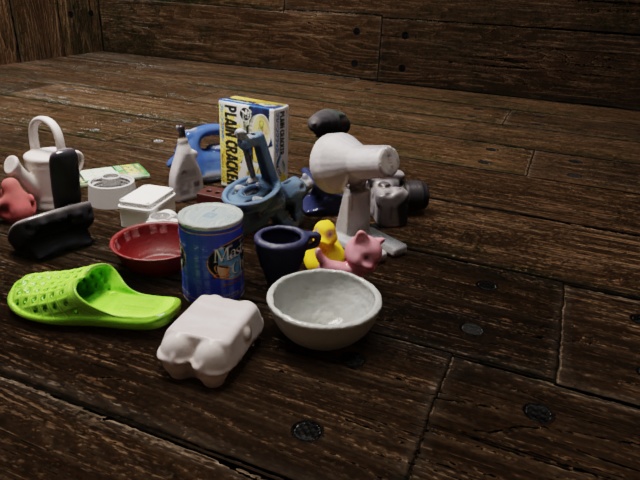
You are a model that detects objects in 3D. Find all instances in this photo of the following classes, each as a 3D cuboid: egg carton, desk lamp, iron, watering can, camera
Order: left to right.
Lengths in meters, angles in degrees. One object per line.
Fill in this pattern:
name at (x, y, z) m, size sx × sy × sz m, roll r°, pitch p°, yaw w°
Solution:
watering can at (-0.582, -0.166, 1.225) m, size 0.101 × 0.194 × 0.173 m, roll 5°, pitch 25°, yaw 6°
egg carton at (-0.144, 0.133, 0.779) m, size 0.107 × 0.069 × 0.150 m, roll 9°, pitch 26°, yaw 14°
iron at (-0.259, -0.239, 1.476) m, size 0.259 × 0.141 × 0.118 m, roll -17°, pitch 31°, yaw -35°
desk lamp at (0.078, -0.093, 1.113) m, size 0.118 × 0.214 × 0.202 m, roll -19°, pitch 32°, yaw -37°
camera at (0.177, -0.102, 1.275) m, size 0.137 × 0.101 × 0.143 m, roll -2°, pitch 25°, yaw -9°

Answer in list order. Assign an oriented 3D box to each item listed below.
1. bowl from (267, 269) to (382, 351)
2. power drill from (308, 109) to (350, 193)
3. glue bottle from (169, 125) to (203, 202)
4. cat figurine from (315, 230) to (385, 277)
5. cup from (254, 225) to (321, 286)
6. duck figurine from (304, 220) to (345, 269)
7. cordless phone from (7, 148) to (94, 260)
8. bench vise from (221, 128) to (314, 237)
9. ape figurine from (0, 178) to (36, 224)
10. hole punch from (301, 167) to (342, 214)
bowl at (0.005, 0.111, 0.834) m, size 0.167 × 0.075 × 0.167 m, roll 2°, pitch 25°, yaw -1°
power drill at (0.018, -0.215, 1.374) m, size 0.075 × 0.208 × 0.230 m, roll 9°, pitch 26°, yaw 14°
glue bottle at (-0.306, -0.175, 1.298) m, size 0.078 × 0.173 × 0.037 m, roll -18°, pitch 32°, yaw -36°
cat figurine at (0.050, 0.033, 0.954) m, size 0.128 × 0.118 × 0.067 m, roll -2°, pitch 25°, yaw -10°
cup at (-0.054, 0.031, 0.975) m, size 0.118 × 0.095 × 0.091 m, roll -9°, pitch 28°, yaw -24°
duck figurine at (0.010, 0.004, 1.051) m, size 0.077 × 0.086 × 0.105 m, roll 8°, pitch 26°, yaw 12°
cordless phone at (-0.494, -0.071, 1.042) m, size 0.093 × 0.185 × 0.148 m, roll 19°, pitch 30°, yaw 31°
bench vise at (-0.113, -0.125, 1.156) m, size 0.121 × 0.220 × 0.208 m, roll 19°, pitch 30°, yaw 32°
ape figurine at (-0.622, -0.083, 1.166) m, size 0.078 × 0.092 × 0.075 m, roll -14°, pitch 30°, yaw -32°
hole punch at (0.007, -0.115, 1.298) m, size 0.101 × 0.091 × 0.108 m, roll -3°, pitch 26°, yaw -11°
